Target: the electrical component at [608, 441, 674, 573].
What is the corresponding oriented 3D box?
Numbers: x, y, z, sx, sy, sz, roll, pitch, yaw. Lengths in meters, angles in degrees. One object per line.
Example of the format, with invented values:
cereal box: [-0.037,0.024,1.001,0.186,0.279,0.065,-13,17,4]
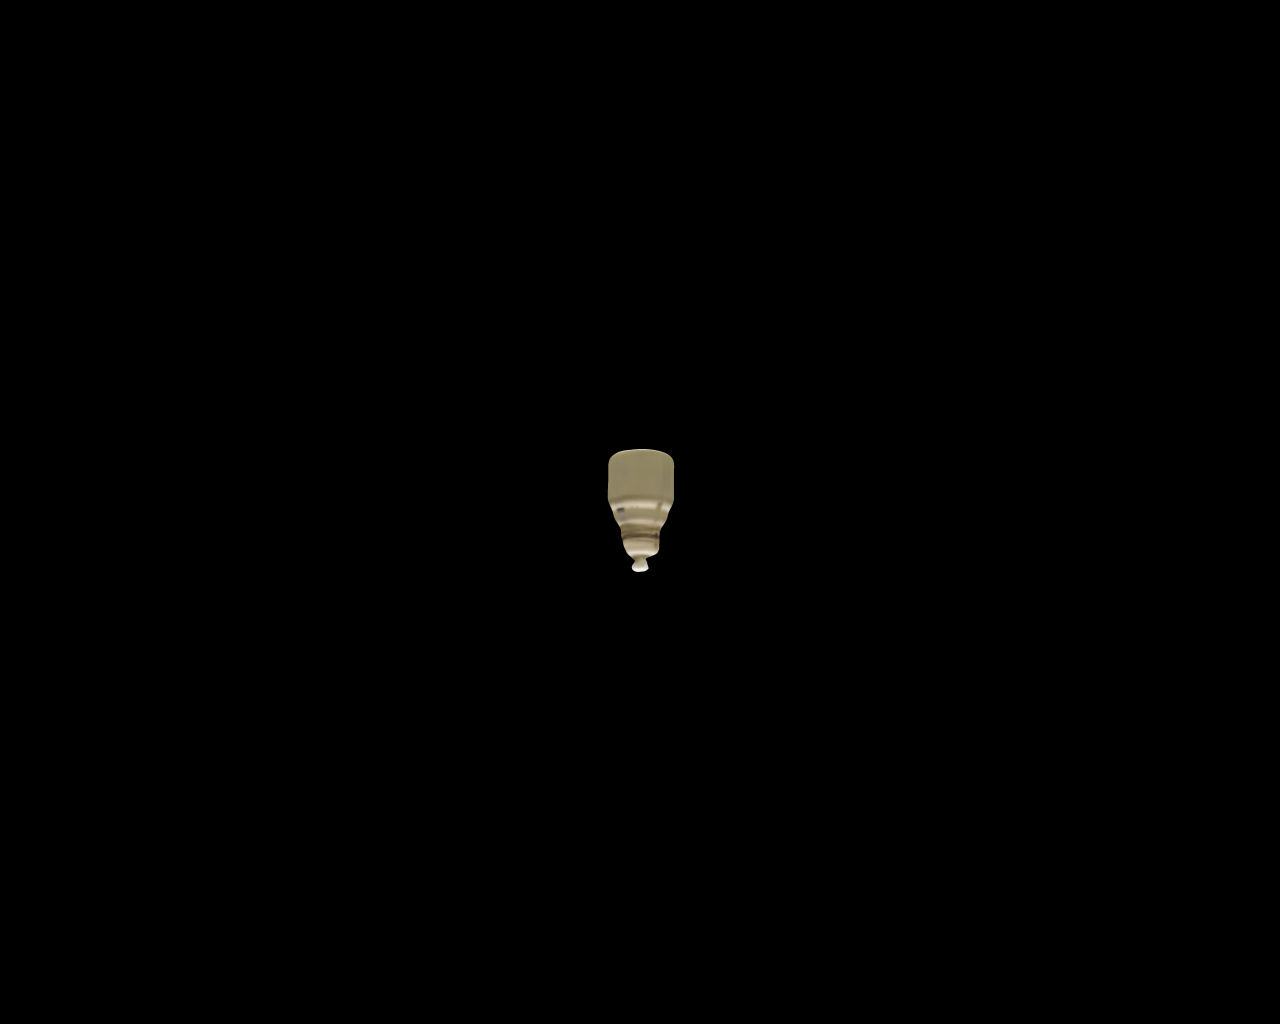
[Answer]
electrical component: [0.001,-0.003,0.650,0.040,0.078,0.040,0,-11,0]
